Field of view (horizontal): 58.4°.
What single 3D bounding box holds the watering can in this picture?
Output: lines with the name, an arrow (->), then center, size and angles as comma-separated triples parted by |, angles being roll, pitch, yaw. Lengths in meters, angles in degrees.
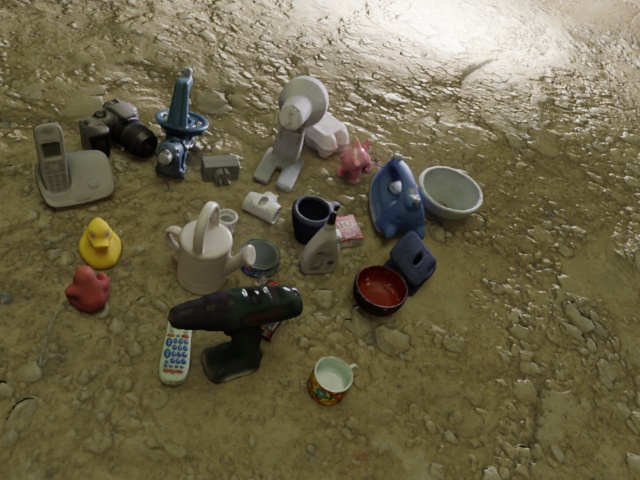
watering can -> -0.209, 0.009, 1.086 | 0.173, 0.194, 0.101 | 5, 48, -13

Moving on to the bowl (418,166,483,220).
bowl -> 0.316, -0.104, 1.432 | 0.167, 0.075, 0.167 | 9, 47, -9

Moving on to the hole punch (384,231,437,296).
hole punch -> 0.201, 0.048, 1.248 | 0.101, 0.091, 0.109 | 34, 48, 15

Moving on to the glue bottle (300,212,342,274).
glue bottle -> 0.011, 0.004, 1.172 | 0.078, 0.173, 0.037 | -2, 49, -18

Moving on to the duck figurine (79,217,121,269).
duck figurine -> -0.427, -0.007, 1.108 | 0.078, 0.086, 0.104 | -8, 52, -23

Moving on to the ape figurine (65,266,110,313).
ape figurine -> -0.417, 0.081, 1.027 | 0.078, 0.092, 0.076 | -9, 52, -24

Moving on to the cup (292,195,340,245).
cup -> -0.013, -0.040, 1.259 | 0.118, 0.095, 0.091 | -20, 57, -31

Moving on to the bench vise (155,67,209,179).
bench vise -> -0.306, -0.258, 1.281 | 0.122, 0.220, 0.207 | 0, 49, -17

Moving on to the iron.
iron -> 0.186, -0.124, 1.364 | 0.119, 0.141, 0.258 | 2, 48, -15

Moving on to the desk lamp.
desk lamp -> -0.065, -0.260, 1.361 | 0.118, 0.213, 0.203 | 19, 46, 1

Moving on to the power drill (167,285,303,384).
power drill -> -0.145, 0.154, 0.964 | 0.230, 0.208, 0.075 | -14, 54, -28

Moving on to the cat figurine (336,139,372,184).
cat figurine -> 0.092, -0.205, 1.426 | 0.067, 0.118, 0.128 | 30, 47, 11

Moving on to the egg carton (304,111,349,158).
egg carton -> 0.001, -0.284, 1.503 | 0.150, 0.069, 0.107 | 40, 50, 20

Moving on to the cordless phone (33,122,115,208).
cordless phone -> -0.498, -0.160, 1.157 | 0.148, 0.185, 0.094 | -19, 57, -30

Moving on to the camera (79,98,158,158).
camera -> -0.451, -0.248, 1.309 | 0.136, 0.101, 0.143 | 36, 49, 16
